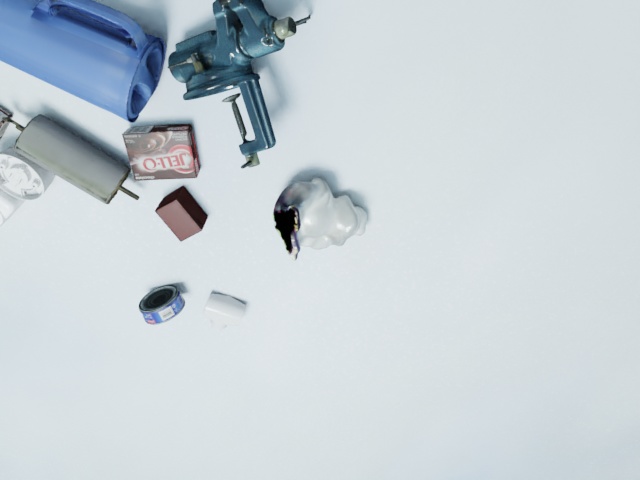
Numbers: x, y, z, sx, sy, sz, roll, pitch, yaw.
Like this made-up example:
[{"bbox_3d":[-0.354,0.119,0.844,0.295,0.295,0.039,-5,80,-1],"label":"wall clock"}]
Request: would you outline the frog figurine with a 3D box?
[{"bbox_3d":[0.003,-0.046,0.915,0.161,0.124,0.135,-19,118,-28],"label":"frog figurine"}]
